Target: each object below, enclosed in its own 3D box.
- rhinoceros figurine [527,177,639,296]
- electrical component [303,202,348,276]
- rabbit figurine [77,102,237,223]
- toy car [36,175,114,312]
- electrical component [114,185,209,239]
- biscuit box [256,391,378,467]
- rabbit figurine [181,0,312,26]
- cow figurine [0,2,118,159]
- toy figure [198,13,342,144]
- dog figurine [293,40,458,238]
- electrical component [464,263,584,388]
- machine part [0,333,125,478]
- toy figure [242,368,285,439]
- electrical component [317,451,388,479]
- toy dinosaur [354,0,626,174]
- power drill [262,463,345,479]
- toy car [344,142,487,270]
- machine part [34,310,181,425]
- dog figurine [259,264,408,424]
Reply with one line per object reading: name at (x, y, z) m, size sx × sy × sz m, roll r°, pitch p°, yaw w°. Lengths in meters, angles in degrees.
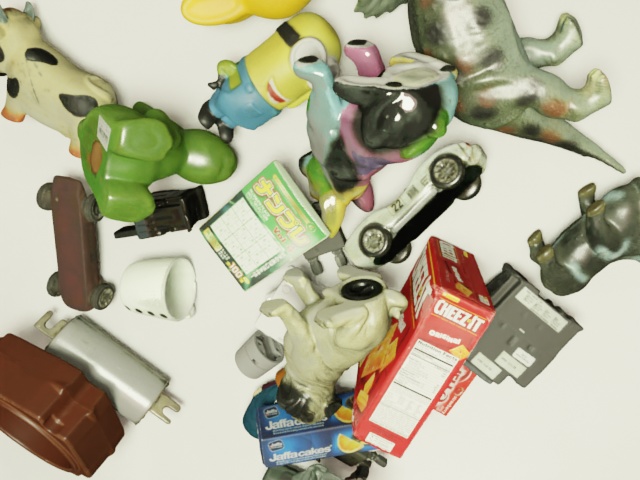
rhinoceros figurine at (0.335, -0.005, 0.616) m, size 0.190 × 0.073 × 0.112 m, roll -40°, pitch 97°, yaw 19°
electrical component at (-0.001, -0.002, 0.700) m, size 0.063 × 0.021 × 0.094 m, roll -18°, pitch 105°, yaw 15°
rabbit figurine at (-0.189, -0.097, 0.643) m, size 0.159 × 0.170 × 0.121 m, roll 34°, pitch 116°, yaw 42°
toy car at (-0.334, 0.007, 0.742) m, size 0.089 × 0.053 × 0.201 m, roll 13°, pitch 114°, yaw 16°
electrical component at (-0.212, -0.034, 0.698) m, size 0.119 × 0.075 × 0.047 m, roll -5°, pitch 108°, yaw 14°
biscuit box at (0.017, 0.250, 0.725) m, size 0.203 × 0.063 × 0.059 m, roll -7°, pitch 120°, yaw -9°
rabbit figurine at (-0.086, -0.296, 0.564) m, size 0.173 × 0.122 × 0.162 m, roll 42°, pitch 115°, yaw -7°
cow figurine at (-0.340, -0.202, 0.657) m, size 0.195 × 0.085 × 0.127 m, roll 31°, pitch 117°, yaw 1°
toy figure at (-0.059, -0.187, 0.616) m, size 0.180 × 0.082 × 0.089 m, roll -26°, pitch 76°, yaw 23°
dog figurine at (0.051, -0.092, 0.583) m, size 0.192 × 0.108 × 0.219 m, roll 29°, pitch 141°, yaw 32°
electrical component at (0.235, 0.114, 0.674) m, size 0.115 × 0.058 × 0.134 m, roll 41°, pitch 102°, yaw -3°
machine part at (-0.392, 0.239, 0.761) m, size 0.202 × 0.087 × 0.200 m, roll 20°, pitch 138°, yaw 14°
toy figure at (-0.051, 0.217, 0.765) m, size 0.064 × 0.058 × 0.154 m, roll 38°, pitch 105°, yaw -11°
electrical component at (0.036, 0.311, 0.778) m, size 0.102 × 0.045 × 0.078 m, roll 35°, pitch 144°, yaw -7°
toy dinosaur at (0.167, -0.203, 0.561) m, size 0.192 × 0.131 × 0.404 m, roll -21°, pitch 109°, yaw 28°
power drill at (0.024, 0.378, 0.754) m, size 0.232 × 0.207 × 0.086 m, roll 24°, pitch 69°, yaw 8°
toy car at (0.115, -0.038, 0.640) m, size 0.201 × 0.073 × 0.056 m, roll -46°, pitch 60°, yaw 19°
machine part at (-0.311, 0.189, 0.787) m, size 0.243 × 0.079 × 0.079 m, roll 38°, pitch 110°, yaw -6°
dog figurine at (0.025, 0.139, 0.648) m, size 0.173 × 0.121 × 0.190 m, roll 3°, pitch 117°, yaw 30°
